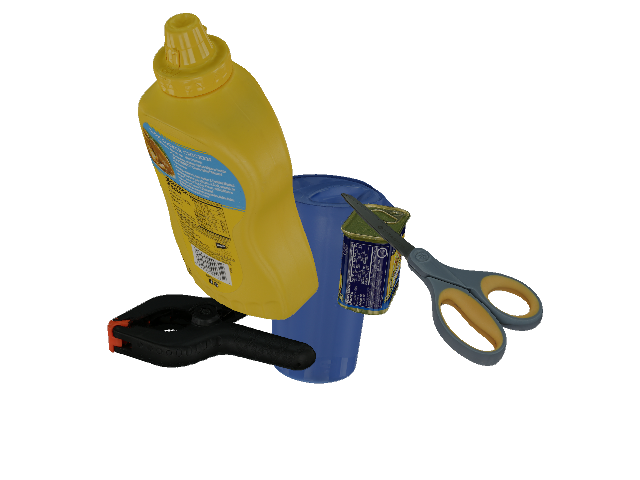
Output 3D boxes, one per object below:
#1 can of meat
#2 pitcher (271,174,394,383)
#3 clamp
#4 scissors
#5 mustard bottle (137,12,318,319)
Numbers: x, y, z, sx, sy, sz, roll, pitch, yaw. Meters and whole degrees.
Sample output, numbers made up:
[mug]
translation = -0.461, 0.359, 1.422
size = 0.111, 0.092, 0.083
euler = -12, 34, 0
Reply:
[can of meat]
translation = 0.052, 0.018, 1.078
size = 0.057, 0.084, 0.102
euler = 9, 20, 12
[pitcher]
translation = -0.010, 0.047, 1.306
size = 0.149, 0.243, 0.144
euler = 15, 21, 27
[clamp]
translation = -0.092, 0.067, 0.909
size = 0.171, 0.039, 0.120
euler = 2, 28, -6
[scissors]
translation = 0.100, 0.018, 0.849
size = 0.096, 0.016, 0.202
euler = -13, 48, -21
[mustard bottle]
translation = -0.057, -0.043, 0.605
size = 0.096, 0.191, 0.058
euler = 29, 57, 34
